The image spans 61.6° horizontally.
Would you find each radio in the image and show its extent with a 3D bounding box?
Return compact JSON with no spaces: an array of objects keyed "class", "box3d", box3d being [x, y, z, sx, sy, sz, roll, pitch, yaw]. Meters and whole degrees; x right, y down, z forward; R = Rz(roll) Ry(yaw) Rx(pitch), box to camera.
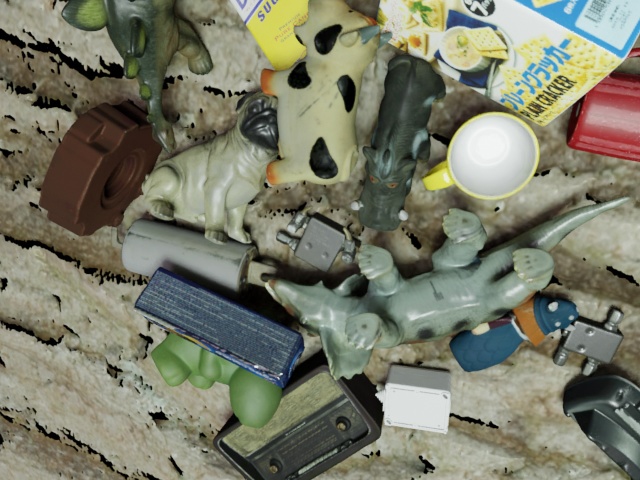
[{"class":"radio","box3d":[-0.026,0.260,0.759,0.229,0.073,0.131,-39,94,22]}]

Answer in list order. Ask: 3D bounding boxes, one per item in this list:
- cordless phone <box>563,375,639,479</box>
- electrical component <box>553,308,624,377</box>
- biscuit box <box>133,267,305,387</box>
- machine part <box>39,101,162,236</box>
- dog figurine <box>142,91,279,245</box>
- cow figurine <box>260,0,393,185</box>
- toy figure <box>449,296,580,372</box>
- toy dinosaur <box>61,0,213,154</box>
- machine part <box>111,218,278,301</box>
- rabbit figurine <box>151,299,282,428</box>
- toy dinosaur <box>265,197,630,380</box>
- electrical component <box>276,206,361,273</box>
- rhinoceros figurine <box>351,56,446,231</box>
[{"class":"cordless phone","box3d":[0.403,0.190,0.634,0.146,0.089,0.184,43,101,0]},{"class":"electrical component","box3d":[0.326,0.119,0.651,0.063,0.021,0.094,20,111,9]},{"class":"biscuit box","box3d":[-0.119,0.107,0.653,0.203,0.059,0.063,24,69,9]},{"class":"machine part","box3d":[-0.263,-0.087,0.665,0.056,0.179,0.179,32,112,1]},{"class":"dog figurine","box3d":[-0.128,-0.108,0.670,0.172,0.121,0.190,22,97,4]},{"class":"cow figurine","box3d":[0.008,-0.155,0.564,0.127,0.085,0.194,3,101,20]},{"class":"toy figure","box3d":[0.234,0.108,0.652,0.154,0.064,0.058,-31,59,16]},{"class":"toy dinosaur","box3d":[-0.184,-0.321,0.554,0.105,0.198,0.470,4,110,10]},{"class":"machine part","box3d":[-0.173,0.026,0.723,0.243,0.079,0.079,13,110,10]},{"class":"rabbit figurine","box3d":[-0.107,0.167,0.722,0.170,0.121,0.159,39,78,26]},{"class":"toy dinosaur","box3d":[0.139,0.062,0.628,0.405,0.192,0.131,-14,68,4]},{"class":"electrical component","box3d":[-0.001,-0.001,0.686,0.102,0.045,0.078,35,111,2]},{"class":"rhinoceros figurine","box3d":[0.089,-0.103,0.597,0.073,0.112,0.190,15,102,7]}]
